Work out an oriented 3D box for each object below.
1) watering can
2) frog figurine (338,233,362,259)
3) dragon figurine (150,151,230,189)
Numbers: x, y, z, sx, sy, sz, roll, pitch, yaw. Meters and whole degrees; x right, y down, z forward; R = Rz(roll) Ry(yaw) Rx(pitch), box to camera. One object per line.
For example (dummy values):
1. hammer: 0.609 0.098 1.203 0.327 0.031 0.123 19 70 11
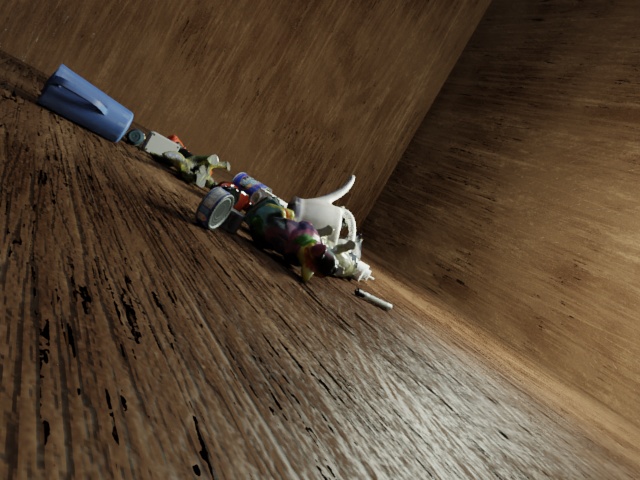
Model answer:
1. watering can: 0.005 -0.080 1.588 0.224 0.356 0.102 14 -34 -9
2. frog figurine: 0.053 0.039 1.717 0.160 0.121 0.138 -12 14 -27
3. dragon figurine: -0.454 -0.243 1.687 0.243 0.123 0.407 13 -6 25
